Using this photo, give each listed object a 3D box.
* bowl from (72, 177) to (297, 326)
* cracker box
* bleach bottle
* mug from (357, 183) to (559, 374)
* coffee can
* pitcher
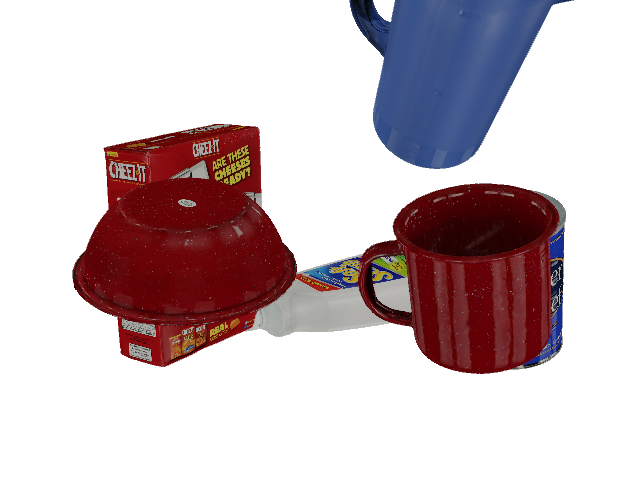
[{"bbox_3d":[-0.096,-0.002,0.761,0.162,0.055,0.162,1,26,-1],"label":"bowl"},{"bbox_3d":[-0.133,0.000,1.077,0.072,0.214,0.163,8,18,35],"label":"cracker box"},{"bbox_3d":[0.029,0.063,1.181,0.250,0.068,0.103,-13,32,-25],"label":"bleach bottle"},{"bbox_3d":[0.080,0.024,0.622,0.117,0.081,0.093,-4,28,7],"label":"mug"},{"bbox_3d":[0.178,0.035,1.008,0.103,0.140,0.103,-5,28,2],"label":"coffee can"},{"bbox_3d":[0.108,-0.179,0.920,0.144,0.149,0.243,-14,-31,-19],"label":"pitcher"}]
